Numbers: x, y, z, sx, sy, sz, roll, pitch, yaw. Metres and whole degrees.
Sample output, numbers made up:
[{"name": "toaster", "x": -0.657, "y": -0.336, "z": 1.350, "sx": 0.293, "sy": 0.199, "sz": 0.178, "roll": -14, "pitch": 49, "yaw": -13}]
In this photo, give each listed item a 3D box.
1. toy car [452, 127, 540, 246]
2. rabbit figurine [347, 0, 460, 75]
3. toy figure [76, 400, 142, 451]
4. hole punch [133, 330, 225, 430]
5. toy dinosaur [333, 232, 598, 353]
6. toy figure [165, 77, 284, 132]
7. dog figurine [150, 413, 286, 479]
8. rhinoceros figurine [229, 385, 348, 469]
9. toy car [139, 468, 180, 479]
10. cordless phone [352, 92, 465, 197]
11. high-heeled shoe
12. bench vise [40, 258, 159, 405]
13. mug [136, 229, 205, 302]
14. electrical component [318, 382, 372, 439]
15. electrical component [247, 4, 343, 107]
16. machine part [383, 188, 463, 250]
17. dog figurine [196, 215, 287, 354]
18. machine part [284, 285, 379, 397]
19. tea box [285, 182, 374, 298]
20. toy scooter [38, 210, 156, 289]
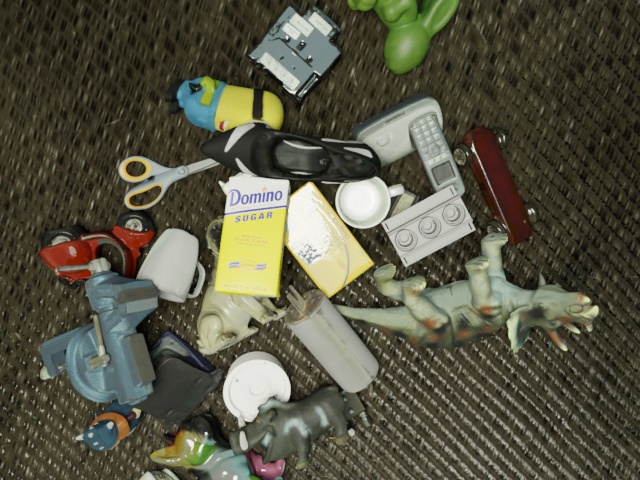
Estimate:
[{"name": "toy car", "x": 0.289, "y": -0.088, "z": 0.883, "sx": 0.089, "sy": 0.053, "sz": 0.202, "roll": -28, "pitch": 97, "yaw": -19}, {"name": "rabbit figurine", "x": 0.128, "y": -0.353, "z": 0.842, "sx": 0.159, "sy": 0.121, "sz": 0.170, "roll": -23, "pitch": 114, "yaw": -6}, {"name": "toy figure", "x": -0.325, "y": 0.292, "z": 0.850, "sx": 0.058, "sy": 0.154, "sz": 0.064, "roll": 41, "pitch": 92, "yaw": -2}, {"name": "hole punch", "x": -0.246, "y": 0.228, "z": 0.891, "sx": 0.142, "sy": 0.092, "sz": 0.115, "roll": -47, "pitch": 123, "yaw": 0}, {"name": "toy dinosaur", "x": 0.214, "y": 0.115, "z": 0.864, "sx": 0.405, "sy": 0.131, "sz": 0.192, "roll": -16, "pitch": 108, "yaw": 22}, {"name": "toy figure", "x": -0.146, "y": -0.209, "z": 0.847, "sx": 0.180, "sy": 0.082, "sz": 0.089, "roll": 20, "pitch": 95, "yaw": -1}, {"name": "dog figurine", "x": -0.174, "y": 0.395, "z": 0.892, "sx": 0.219, "sy": 0.108, "sz": 0.191, "roll": 19, "pitch": 98, "yaw": 1}, {"name": "rhinoceros figurine", "x": -0.047, "y": 0.293, "z": 0.844, "sx": 0.190, "sy": 0.073, "sz": 0.112, "roll": -22, "pitch": 104, "yaw": -4}, {"name": "toy car", "x": -0.222, "y": 0.454, "z": 0.859, "sx": 0.202, "sy": 0.073, "sz": 0.056, "roll": 42, "pitch": 94, "yaw": 28}, {"name": "cordless phone", "x": 0.144, "y": -0.128, "z": 0.865, "sx": 0.147, "sy": 0.089, "sz": 0.184, "roll": -27, "pitch": 103, "yaw": 1}, {"name": "high-heeled shoe", "x": -0.040, "y": -0.114, "z": 0.777, "sx": 0.249, "sy": 0.145, "sz": 0.086, "roll": -6, "pitch": 116, "yaw": -18}, {"name": "bench vise", "x": -0.346, "y": 0.149, "z": 0.808, "sx": 0.241, "sy": 0.129, "sz": 0.223, "roll": -22, "pitch": 94, "yaw": 25}, {"name": "mug", "x": -0.229, "y": 0.042, "z": 0.867, "sx": 0.109, "sy": 0.081, "sz": 0.107, "roll": 29, "pitch": 69, "yaw": -36}, {"name": "electrical component", "x": 0.036, "y": 0.288, "z": 0.914, "sx": 0.078, "sy": 0.045, "sz": 0.102, "roll": -24, "pitch": 96, "yaw": 2}, {"name": "electrical component", "x": -0.031, "y": -0.299, "z": 0.853, "sx": 0.115, "sy": 0.058, "sz": 0.134, "roll": 42, "pitch": 93, "yaw": -7}, {"name": "machine part", "x": 0.174, "y": -0.032, "z": 0.894, "sx": 0.139, "sy": 0.039, "sz": 0.084, "roll": 25, "pitch": 86, "yaw": -2}, {"name": "dog figurine", "x": -0.161, "y": 0.071, "z": 0.874, "sx": 0.172, "sy": 0.121, "sz": 0.190, "roll": -30, "pitch": 81, "yaw": -2}, {"name": "machine part", "x": 0.021, "y": 0.163, "z": 0.864, "sx": 0.079, "sy": 0.079, "sz": 0.243, "roll": -38, "pitch": 112, "yaw": 2}, {"name": "tea box", "x": -0.002, "y": -0.003, "z": 0.876, "sx": 0.098, "sy": 0.068, "sz": 0.169, "roll": -39, "pitch": 96, "yaw": 2}, {"name": "toy scooter", "x": -0.351, "y": 0.033, "z": 0.868, "sx": 0.184, "sy": 0.075, "sz": 0.135, "roll": -13, "pitch": 97, "yaw": -5}]
